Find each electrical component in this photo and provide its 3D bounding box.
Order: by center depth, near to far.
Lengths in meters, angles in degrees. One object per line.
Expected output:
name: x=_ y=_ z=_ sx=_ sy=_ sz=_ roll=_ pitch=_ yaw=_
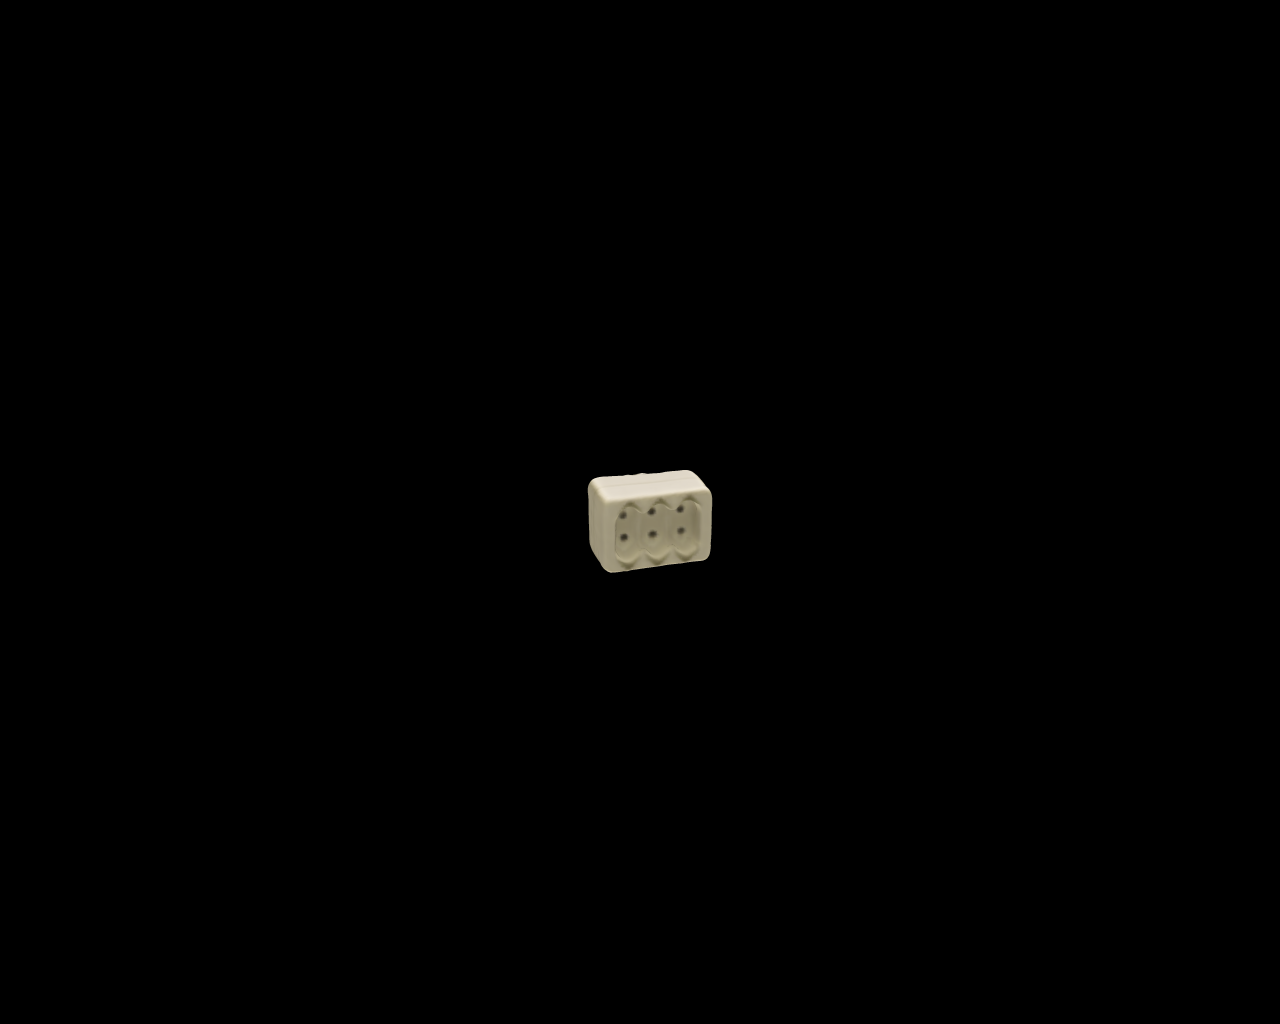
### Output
electrical component: x=0.001 y=-0.003 z=0.650 sx=0.066 sy=0.047 sz=0.077 roll=-6 pitch=24 yaw=-14
